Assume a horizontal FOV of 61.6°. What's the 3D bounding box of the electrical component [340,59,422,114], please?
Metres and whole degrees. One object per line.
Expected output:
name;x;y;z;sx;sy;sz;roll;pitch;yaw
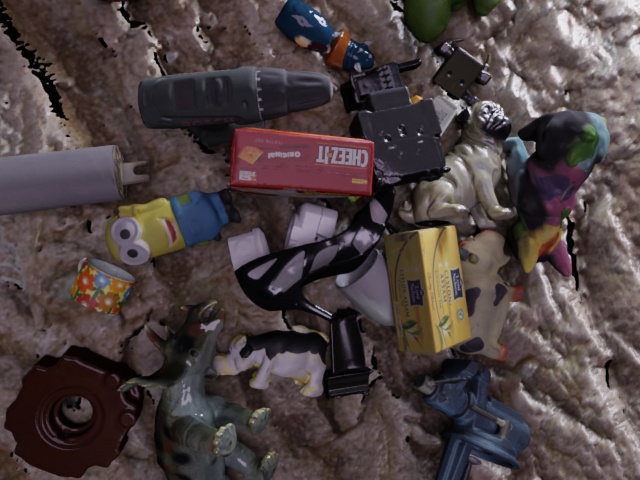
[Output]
electrical component;0.094;-0.229;0.795;0.119;0.075;0.047;-16;94;-11

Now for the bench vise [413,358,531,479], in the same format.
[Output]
bench vise;0.214;0.308;0.805;0.223;0.129;0.240;37;67;-28

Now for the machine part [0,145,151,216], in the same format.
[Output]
machine part;-0.354;-0.081;0.723;0.243;0.079;0.079;-8;94;-8

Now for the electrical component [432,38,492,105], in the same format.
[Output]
electrical component;0.219;-0.263;0.830;0.102;0.045;0.078;26;117;-7

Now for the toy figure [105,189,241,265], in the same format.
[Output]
toy figure;-0.206;-0.018;0.751;0.180;0.089;0.082;-22;82;-17

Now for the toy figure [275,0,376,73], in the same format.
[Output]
toy figure;0.010;-0.293;0.786;0.154;0.058;0.064;29;94;-14

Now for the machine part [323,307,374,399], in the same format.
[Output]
machine part;0.038;0.173;0.821;0.084;0.039;0.138;-2;95;-4

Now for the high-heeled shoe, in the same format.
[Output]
high-heeled shoe;-0.002;-0.002;0.739;0.145;0.086;0.249;30;67;0

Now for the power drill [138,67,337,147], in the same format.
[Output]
power drill;-0.105;-0.169;0.698;0.232;0.207;0.086;-5;99;-7

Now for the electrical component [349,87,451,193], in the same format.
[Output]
electrical component;0.105;-0.139;0.738;0.115;0.058;0.134;-15;83;-13

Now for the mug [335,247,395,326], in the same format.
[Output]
mug;0.091;0.070;0.811;0.107;0.081;0.109;51;54;-18

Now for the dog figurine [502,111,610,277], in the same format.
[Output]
dog figurine;0.345;-0.058;0.797;0.108;0.191;0.219;4;77;-16

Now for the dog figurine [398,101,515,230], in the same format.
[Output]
dog figurine;0.203;-0.116;0.816;0.172;0.121;0.190;0;79;-13

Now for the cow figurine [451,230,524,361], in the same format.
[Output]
cow figurine;0.241;0.080;0.831;0.127;0.085;0.194;13;91;-16

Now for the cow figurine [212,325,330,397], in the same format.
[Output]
cow figurine;-0.072;0.166;0.785;0.167;0.068;0.098;12;91;-10

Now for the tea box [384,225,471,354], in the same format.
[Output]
tea box;0.155;0.068;0.773;0.098;0.068;0.169;-10;91;-44

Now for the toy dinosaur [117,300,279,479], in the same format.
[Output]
toy dinosaur;-0.167;0.286;0.745;0.192;0.131;0.404;14;119;27

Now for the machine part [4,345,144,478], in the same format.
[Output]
machine part;-0.342;0.240;0.751;0.179;0.056;0.179;0;93;-8

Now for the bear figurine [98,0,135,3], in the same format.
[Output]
bear figurine;-0.277;-0.421;0.697;0.120;0.132;0.195;-6;100;-12

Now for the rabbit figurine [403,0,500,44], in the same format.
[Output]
rabbit figurine;0.180;-0.372;0.777;0.159;0.121;0.170;41;83;-2
